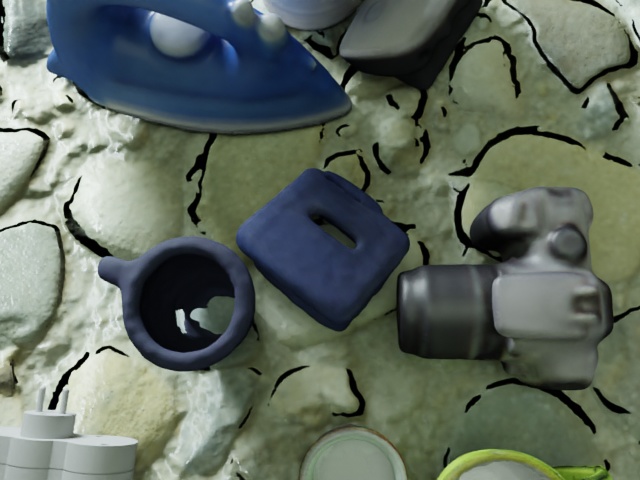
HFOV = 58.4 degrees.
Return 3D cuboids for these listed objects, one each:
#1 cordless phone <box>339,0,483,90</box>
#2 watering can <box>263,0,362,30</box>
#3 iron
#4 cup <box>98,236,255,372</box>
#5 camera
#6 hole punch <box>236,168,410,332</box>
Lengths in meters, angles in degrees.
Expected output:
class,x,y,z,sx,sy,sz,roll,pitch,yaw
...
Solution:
class,x,y,z,sx,sy,sz,roll,pitch,yaw
cordless phone,0.077,-0.212,0.424,0.094,0.185,0.148,27,81,9
watering can,-0.006,-0.254,0.434,0.172,0.194,0.101,28,81,9
iron,-0.100,-0.163,0.448,0.258,0.141,0.119,14,79,7
cup,-0.099,0.046,0.427,0.117,0.095,0.092,20,80,8
camera,0.125,0.034,0.412,0.136,0.101,0.143,-1,78,4
hole punch,0.004,0.002,0.432,0.108,0.091,0.101,37,83,10
